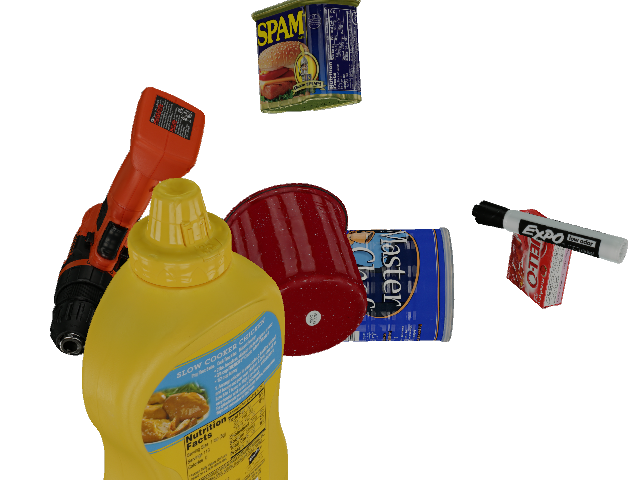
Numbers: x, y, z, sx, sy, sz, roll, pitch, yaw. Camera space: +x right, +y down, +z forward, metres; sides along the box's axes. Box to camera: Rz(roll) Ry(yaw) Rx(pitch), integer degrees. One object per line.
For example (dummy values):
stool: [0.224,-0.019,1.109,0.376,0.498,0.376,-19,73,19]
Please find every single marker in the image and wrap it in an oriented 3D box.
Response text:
marker: [0.169,-0.008,0.801,0.121,0.020,0.020,18,10,31]

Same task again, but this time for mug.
mug: [-0.027,0.028,0.715,0.117,0.081,0.093,-27,-43,9]

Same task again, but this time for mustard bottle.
mustard bottle: [-0.056,0.060,0.458,0.058,0.192,0.096,28,42,35]

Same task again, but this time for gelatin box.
gelatin box: [0.243,0.019,1.191,0.030,0.089,0.073,-9,30,-23]

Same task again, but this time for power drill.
power drill: [-0.162,-0.018,0.870,0.057,0.188,0.184,25,31,-18]

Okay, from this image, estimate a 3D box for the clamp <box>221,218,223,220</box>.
clamp: [-0.081,0.033,1.256,0.120,0.039,0.171,-2,41,9]

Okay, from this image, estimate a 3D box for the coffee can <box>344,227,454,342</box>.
coffee can: [0.045,0.040,0.958,0.140,0.103,0.103,-1,0,1]

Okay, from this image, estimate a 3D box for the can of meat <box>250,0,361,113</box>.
can of meat: [-0.011,-0.151,0.882,0.057,0.084,0.102,-4,2,-36]
